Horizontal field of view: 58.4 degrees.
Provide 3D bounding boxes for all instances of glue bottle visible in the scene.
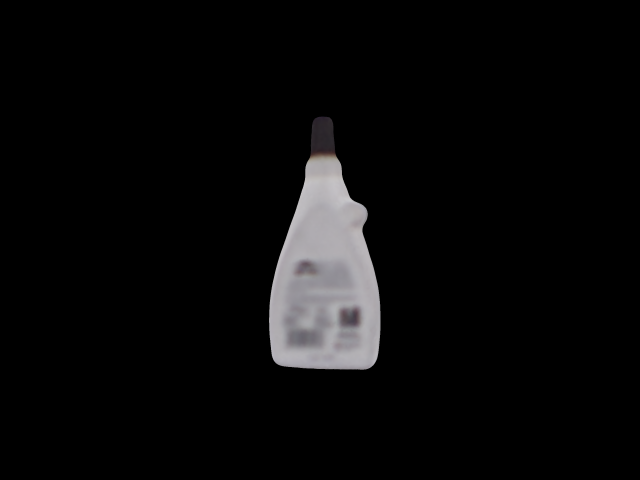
[{"bbox_3d":[0.004,0.001,0.400,0.078,0.173,0.037,1,5,8],"label":"glue bottle"}]
